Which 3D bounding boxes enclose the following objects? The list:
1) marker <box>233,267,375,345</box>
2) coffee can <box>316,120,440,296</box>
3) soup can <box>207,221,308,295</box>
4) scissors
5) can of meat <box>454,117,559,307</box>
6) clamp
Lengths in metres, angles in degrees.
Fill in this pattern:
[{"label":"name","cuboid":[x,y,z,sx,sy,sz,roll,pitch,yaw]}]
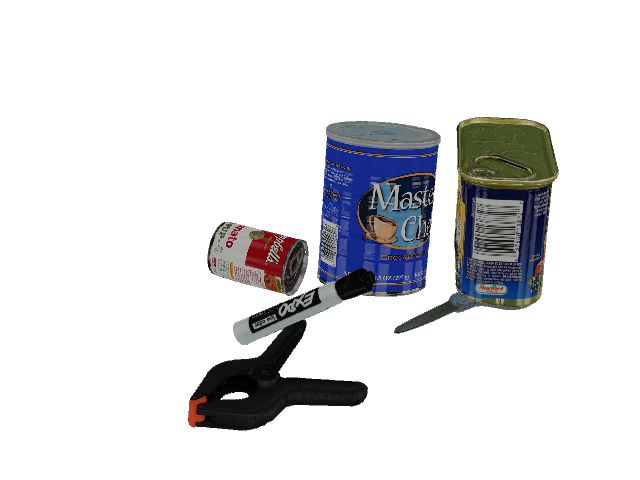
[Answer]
[{"label":"marker","cuboid":[-0.012,0.049,0.793,0.121,0.020,0.020,-25,-11,25]},{"label":"coffee can","cuboid":[0.052,-0.031,0.972,0.103,0.140,0.103,3,15,-1]},{"label":"soup can","cuboid":[-0.074,0.020,1.265,0.102,0.068,0.068,14,5,20]},{"label":"scissors","cuboid":[0.138,0.050,1.101,0.201,0.016,0.096,-7,40,-29]},{"label":"can of meat","cuboid":[0.110,-0.019,0.654,0.057,0.084,0.102,3,26,5]},{"label":"clamp","cuboid":[-0.053,0.130,1.024,0.171,0.039,0.120,-9,34,-25]}]
